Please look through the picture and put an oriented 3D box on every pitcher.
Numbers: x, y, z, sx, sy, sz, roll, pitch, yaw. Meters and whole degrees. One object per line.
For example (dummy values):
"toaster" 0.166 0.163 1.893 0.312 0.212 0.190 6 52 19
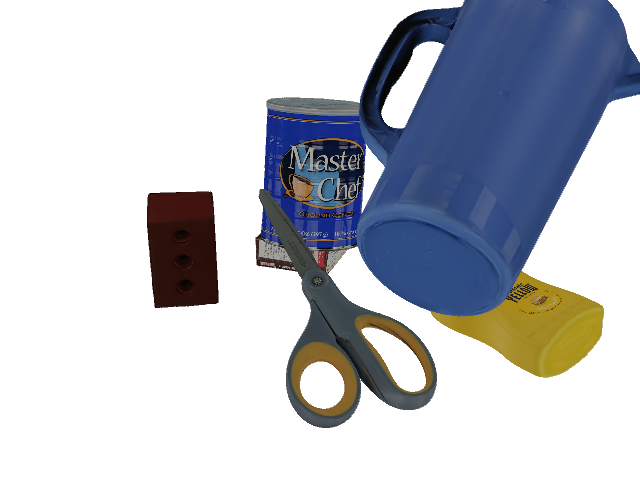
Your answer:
"pitcher" 0.110 -0.072 0.750 0.145 0.242 0.149 46 -35 -22

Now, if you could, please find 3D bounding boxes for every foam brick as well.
"foam brick" -0.109 0.006 0.848 0.053 0.078 0.051 -4 27 -5

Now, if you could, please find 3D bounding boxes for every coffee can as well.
"coffee can" -0.006 -0.069 1.072 0.103 0.140 0.103 3 13 -1

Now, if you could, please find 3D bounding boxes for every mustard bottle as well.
"mustard bottle" 0.158 0.056 0.990 0.096 0.058 0.192 -28 38 -34

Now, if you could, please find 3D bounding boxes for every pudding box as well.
"pudding box" -0.019 0.002 1.269 0.090 0.039 0.113 8 22 14

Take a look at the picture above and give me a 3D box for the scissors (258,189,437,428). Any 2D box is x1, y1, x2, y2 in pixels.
"scissors" -0.012 0.042 0.664 0.096 0.016 0.202 -31 53 -25
